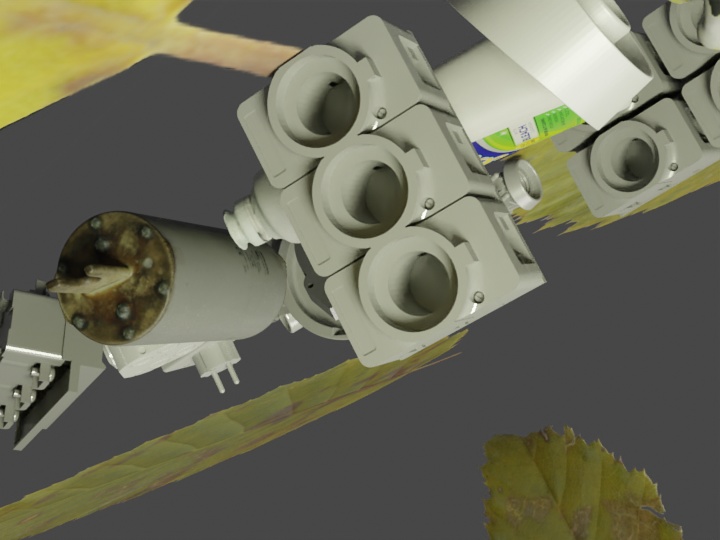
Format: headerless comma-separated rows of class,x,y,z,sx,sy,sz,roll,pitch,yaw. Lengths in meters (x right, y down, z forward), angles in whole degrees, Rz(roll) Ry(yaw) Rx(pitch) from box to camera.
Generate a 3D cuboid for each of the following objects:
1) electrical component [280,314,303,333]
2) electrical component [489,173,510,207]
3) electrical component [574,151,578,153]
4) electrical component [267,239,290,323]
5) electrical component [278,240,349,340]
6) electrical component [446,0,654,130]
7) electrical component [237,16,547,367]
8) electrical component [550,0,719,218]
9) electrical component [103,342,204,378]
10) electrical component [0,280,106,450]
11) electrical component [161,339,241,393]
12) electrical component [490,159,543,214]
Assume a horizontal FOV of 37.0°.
electrical component,-0.056,0.032,1.027,0.046,0.040,0.040,-30,171,-13
electrical component,0.100,-0.055,0.903,0.047,0.065,0.077,-20,168,-32
electrical component,0.197,-0.123,0.874,0.062,0.043,0.043,-28,170,0
electrical component,-0.088,0.012,0.845,0.099,0.064,0.099,-13,173,-2
electrical component,0.000,0.000,0.791,0.108,0.108,0.060,-30,162,16
electrical component,0.094,-0.113,0.528,0.064,0.099,0.099,-39,166,25
electrical component,0.014,-0.038,0.538,0.089,0.150,0.062,-30,170,20
electrical component,0.224,-0.126,0.748,0.186,0.105,0.060,-33,168,33
electrical component,-0.154,0.041,0.791,0.080,0.051,0.080,-26,170,-5
electrical component,-0.210,0.057,0.681,0.063,0.078,0.121,14,149,-27
electrical component,-0.127,0.067,0.919,0.083,0.075,0.047,-33,168,31
electrical component,0.129,-0.070,0.964,0.055,0.048,0.066,-24,173,34
